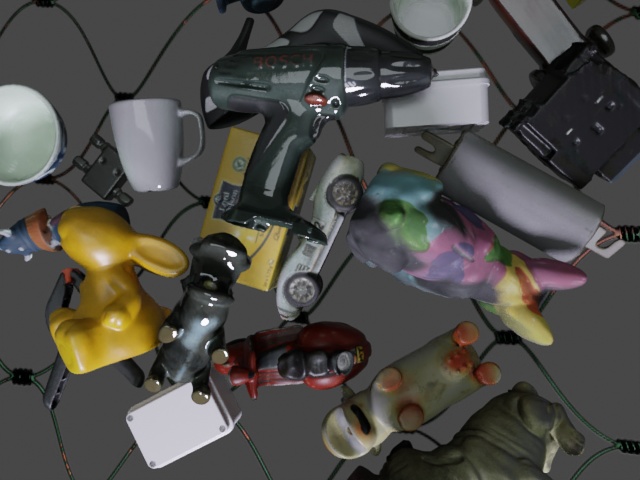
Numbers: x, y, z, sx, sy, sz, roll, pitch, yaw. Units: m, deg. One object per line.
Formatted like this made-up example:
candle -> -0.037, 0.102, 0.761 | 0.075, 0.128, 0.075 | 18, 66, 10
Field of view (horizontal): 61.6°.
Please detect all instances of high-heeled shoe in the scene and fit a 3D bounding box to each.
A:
high-heeled shoe -> -0.019, -0.178, 0.615 | 0.249, 0.086, 0.145 | 14, 85, 16

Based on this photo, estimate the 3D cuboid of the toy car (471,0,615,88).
toy car -> 0.238, -0.252, 0.603 | 0.089, 0.053, 0.202 | -39, 89, 15

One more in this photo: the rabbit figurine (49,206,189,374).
rabbit figurine -> -0.230, 0.043, 0.601 | 0.162, 0.122, 0.173 | -16, 95, -19

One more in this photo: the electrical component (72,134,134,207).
electrical component -> -0.263, -0.086, 0.675 | 0.094, 0.021, 0.063 | 40, 93, 6

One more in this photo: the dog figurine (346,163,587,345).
dog figurine -> 0.153, 0.019, 0.553 | 0.219, 0.191, 0.108 | 27, 86, 21

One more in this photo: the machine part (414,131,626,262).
machine part -> 0.214, -0.048, 0.592 | 0.243, 0.079, 0.079 | 30, 93, 5

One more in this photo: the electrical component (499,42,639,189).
electrical component -> 0.283, -0.125, 0.574 | 0.134, 0.058, 0.115 | 35, 109, -12

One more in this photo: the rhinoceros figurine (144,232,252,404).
rhinoceros figurine -> -0.123, 0.082, 0.564 | 0.073, 0.112, 0.190 | 19, 117, -8

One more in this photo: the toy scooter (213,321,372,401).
toy scooter -> -0.035, 0.132, 0.589 | 0.184, 0.135, 0.075 | -5, 87, 5

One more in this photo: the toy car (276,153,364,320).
toy car -> -0.001, -0.002, 0.617 | 0.056, 0.073, 0.201 | 25, 92, 3

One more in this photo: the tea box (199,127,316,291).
tea box -> -0.075, -0.035, 0.629 | 0.098, 0.068, 0.169 | 15, 92, 7

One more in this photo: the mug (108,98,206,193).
mug -> -0.190, -0.112, 0.644 | 0.110, 0.081, 0.107 | -3, 100, 0

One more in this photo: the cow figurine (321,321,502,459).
cow figurine -> 0.088, 0.170, 0.590 | 0.195, 0.127, 0.085 | -29, 73, -10

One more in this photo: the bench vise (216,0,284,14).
bench vise -> -0.143, -0.355, 0.614 | 0.241, 0.129, 0.223 | -14, 92, -3

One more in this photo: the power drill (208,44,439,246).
power drill -> -0.010, -0.101, 0.547 | 0.232, 0.086, 0.207 | 10, 92, 10

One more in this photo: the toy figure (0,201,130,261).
toy figure -> -0.315, -0.012, 0.661 | 0.155, 0.058, 0.064 | -8, 113, 3

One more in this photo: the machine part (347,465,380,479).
machine part -> 0.091, 0.368, 0.597 | 0.201, 0.087, 0.201 | 30, 92, 8

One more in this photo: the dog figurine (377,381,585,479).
dog figurine -> 0.154, 0.211, 0.549 | 0.190, 0.172, 0.121 | 17, 128, -10
